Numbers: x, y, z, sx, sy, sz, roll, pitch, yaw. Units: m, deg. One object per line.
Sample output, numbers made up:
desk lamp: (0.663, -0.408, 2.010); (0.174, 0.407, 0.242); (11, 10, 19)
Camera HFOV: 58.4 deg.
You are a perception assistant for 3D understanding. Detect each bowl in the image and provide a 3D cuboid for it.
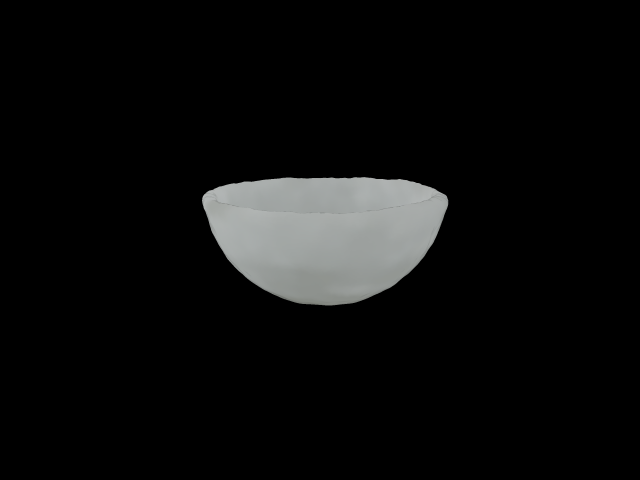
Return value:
bowl: (0.004, 0.001, 0.400); (0.167, 0.075, 0.167); (0, 14, 0)
